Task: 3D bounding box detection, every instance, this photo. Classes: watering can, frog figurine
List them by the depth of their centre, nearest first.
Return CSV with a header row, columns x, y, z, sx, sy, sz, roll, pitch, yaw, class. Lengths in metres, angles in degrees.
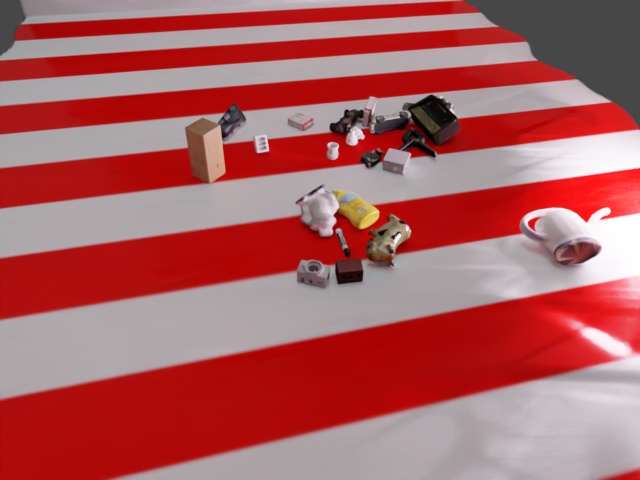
x,y,z,sx,sy,sz,roll,pitch,yaw,class
0.826,-0.029,1.659,0.348,0.101,0.230,-5,43,-8,watering can
0.005,-0.086,1.705,0.138,0.160,0.121,-28,-6,-17,frog figurine
